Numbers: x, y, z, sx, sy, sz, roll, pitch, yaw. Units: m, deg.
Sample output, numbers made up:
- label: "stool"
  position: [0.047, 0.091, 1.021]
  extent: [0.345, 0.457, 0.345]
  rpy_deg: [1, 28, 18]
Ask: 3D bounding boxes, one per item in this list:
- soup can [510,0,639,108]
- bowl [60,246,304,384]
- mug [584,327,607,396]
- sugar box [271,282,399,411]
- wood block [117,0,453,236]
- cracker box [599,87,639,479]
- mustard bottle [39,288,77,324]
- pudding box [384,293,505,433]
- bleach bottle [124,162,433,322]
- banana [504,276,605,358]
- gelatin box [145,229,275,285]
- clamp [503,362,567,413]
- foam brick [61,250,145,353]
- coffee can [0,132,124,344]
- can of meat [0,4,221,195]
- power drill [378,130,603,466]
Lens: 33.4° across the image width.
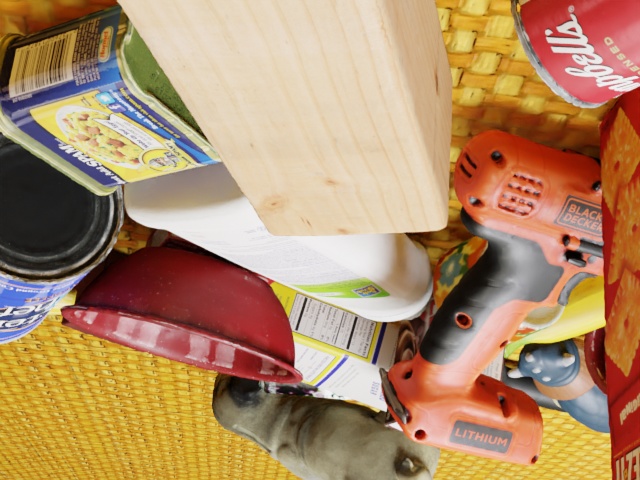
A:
- label: "soup can"
  position: [0.133, -0.100, 0.403]
  extent: [0.068, 0.068, 0.102]
  rpy_deg: [22, 150, -33]
- label: "bowl"
  position: [-0.082, 0.045, 0.691]
  extent: [0.162, 0.055, 0.162]
  rpy_deg: [15, 165, 4]
- label: "mug"
  position: [0.249, 0.087, 0.743]
  extent: [0.081, 0.117, 0.093]
  rpy_deg: [18, 141, -37]
- label: "sugar box"
  position: [-0.010, 0.077, 0.824]
  extent: [0.176, 0.048, 0.093]
  rpy_deg: [19, 155, -9]
- label: "wood block"
  position: [-0.003, -0.085, 0.437]
  extent: [0.090, 0.091, 0.206]
  rpy_deg: [-1, 155, 15]
- label: "cracker box"
  position: [0.221, 0.033, 0.499]
  extent: [0.164, 0.213, 0.072]
  rpy_deg: [8, 155, -5]
- label: "mustard bottle"
  position: [-0.265, 0.026, 0.733]
  extent: [0.191, 0.096, 0.058]
  rpy_deg: [11, 155, -13]
- label: "pudding box"
  position: [0.090, 0.075, 0.747]
  extent: [0.039, 0.113, 0.090]
  rpy_deg: [20, 152, -22]
- label: "bleach bottle"
  position: [-0.004, 0.001, 0.667]
  extent: [0.103, 0.068, 0.250]
  rpy_deg: [-1, 159, 31]
- label: "banana"
  position: [0.208, 0.035, 0.698]
  extent: [0.198, 0.069, 0.037]
  rpy_deg: [-28, 107, 41]
- label: "gelatin box"
  position: [-0.070, 0.009, 0.735]
  extent: [0.089, 0.030, 0.073]
  rpy_deg: [15, 156, -19]
- label: "clamp"
  position: [0.139, 0.120, 0.929]
  extent: [0.165, 0.036, 0.209]
  rpy_deg: [-8, 150, 29]
- label: "foam brick"
  position: [-0.146, 0.047, 0.812]
  extent: [0.078, 0.053, 0.051]
  rpy_deg: [26, 149, -35]
- label: "coffee can"
  position: [-0.190, -0.002, 0.649]
  extent: [0.102, 0.103, 0.141]
  rpy_deg: [17, 153, -24]
- label: "can of meat"
  position: [-0.099, -0.070, 0.534]
  extent: [0.084, 0.057, 0.102]
  rpy_deg: [-10, 152, 28]
- label: "power drill"
  position: [0.131, 0.039, 0.615]
  extent: [0.184, 0.057, 0.188]
  rpy_deg: [16, 112, -21]
